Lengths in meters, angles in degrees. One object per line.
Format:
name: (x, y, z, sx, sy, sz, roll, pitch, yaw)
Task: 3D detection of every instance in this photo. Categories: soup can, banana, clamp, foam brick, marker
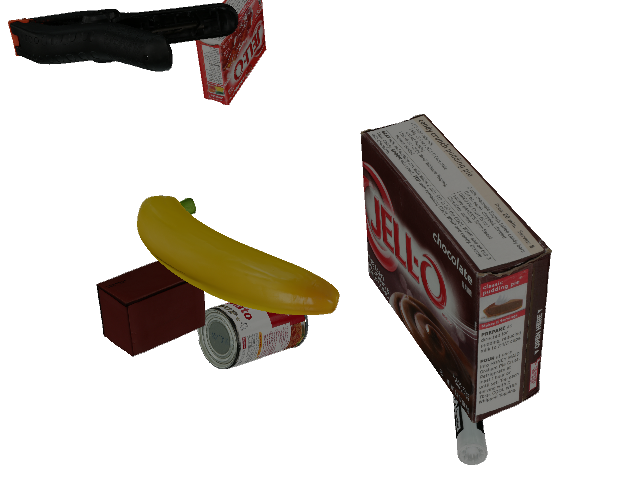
soup can: (-0.073, 0.094, 1.144, 0.102, 0.068, 0.069, -14, 9, -44)
banana: (-0.069, 0.004, 0.686, 0.069, 0.037, 0.198, -16, 30, -30)
clamp: (-0.148, -0.154, 0.791, 0.172, 0.039, 0.120, 10, 22, 28)
foam brick: (-0.146, 0.056, 0.925, 0.078, 0.051, 0.053, -22, 30, -34)
marker: (0.099, 0.104, 0.726, 0.020, 0.020, 0.121, 0, 32, 3)

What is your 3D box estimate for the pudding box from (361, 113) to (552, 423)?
pudding box: (0.057, 0.010, 0.480, 0.039, 0.090, 0.114, -21, 43, -15)

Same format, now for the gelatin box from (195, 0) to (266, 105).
gelatin box: (-0.082, -0.184, 1.004, 0.030, 0.089, 0.073, 18, -37, 15)
